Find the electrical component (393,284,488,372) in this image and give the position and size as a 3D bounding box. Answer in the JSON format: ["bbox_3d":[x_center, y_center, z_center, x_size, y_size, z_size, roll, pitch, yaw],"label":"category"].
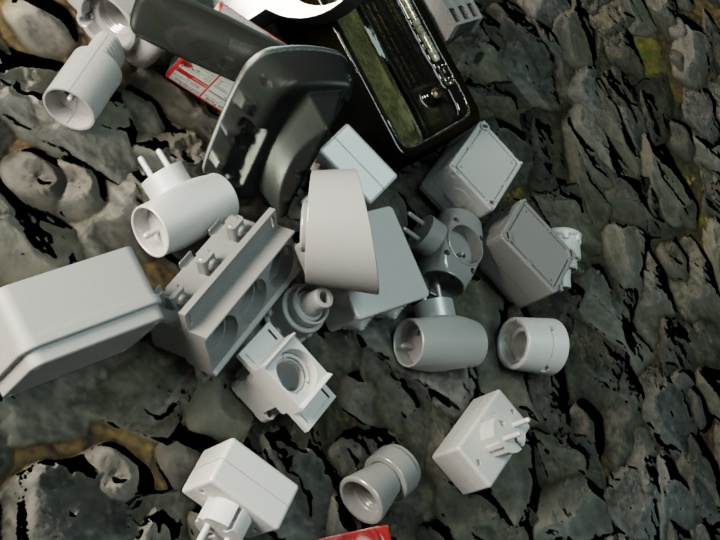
[{"bbox_3d":[0.070,0.049,0.975,0.077,0.043,0.079,4,68,-36],"label":"electrical component"}]

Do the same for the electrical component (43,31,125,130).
[{"bbox_3d":[-0.213,-0.154,0.852,0.043,0.043,0.081,36,52,-19],"label":"electrical component"}]

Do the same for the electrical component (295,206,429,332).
[{"bbox_3d":[0.000,0.000,0.940,0.100,0.048,0.099,-17,80,-41],"label":"electrical component"}]

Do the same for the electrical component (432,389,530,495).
[{"bbox_3d":[0.119,0.146,0.946,0.047,0.076,0.083,50,49,-7],"label":"electrical component"}]

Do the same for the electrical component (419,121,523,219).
[{"bbox_3d":[0.110,-0.096,1.061,0.061,0.061,0.096,45,49,-12],"label":"electrical component"}]

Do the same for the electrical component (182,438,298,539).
[{"bbox_3d":[-0.096,0.176,0.786,0.066,0.047,0.076,40,51,-17],"label":"electrical component"}]

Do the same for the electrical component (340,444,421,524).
[{"bbox_3d":[0.017,0.173,0.876,0.055,0.045,0.045,-33,92,-42],"label":"electrical component"}]

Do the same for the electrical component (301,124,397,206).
[{"bbox_3d":[-0.020,-0.077,0.961,0.065,0.047,0.076,46,70,-5],"label":"electrical component"}]

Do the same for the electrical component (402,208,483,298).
[{"bbox_3d":[0.072,-0.026,1.011,0.079,0.044,0.077,34,53,-21],"label":"electrical component"}]

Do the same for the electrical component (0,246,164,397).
[{"bbox_3d":[-0.204,0.036,0.748,0.113,0.078,0.057,-22,81,-42],"label":"electrical component"}]

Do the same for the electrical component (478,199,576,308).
[{"bbox_3d":[0.161,-0.009,1.060,0.096,0.061,0.061,45,50,-12],"label":"electrical component"}]

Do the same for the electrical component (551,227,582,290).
[{"bbox_3d":[0.206,-0.011,1.108,0.048,0.048,0.062,9,71,-34],"label":"electrical component"}]

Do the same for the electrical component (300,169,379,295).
[{"bbox_3d":[-0.014,-0.031,0.850,0.064,0.099,0.099,3,63,0],"label":"electrical component"}]

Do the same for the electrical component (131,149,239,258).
[{"bbox_3d":[-0.148,-0.059,0.857,0.077,0.044,0.079,-32,90,-42],"label":"electrical component"}]

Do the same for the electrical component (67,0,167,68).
[{"bbox_3d":[-0.193,-0.218,0.890,0.095,0.054,0.059,45,50,-12],"label":"electrical component"}]

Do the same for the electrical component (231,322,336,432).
[{"bbox_3d":[-0.064,0.087,0.841,0.081,0.064,0.042,50,48,-9],"label":"electrical component"}]

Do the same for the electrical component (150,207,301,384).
[{"bbox_3d":[-0.106,0.015,0.830,0.063,0.078,0.121,19,51,22],"label":"electrical component"}]

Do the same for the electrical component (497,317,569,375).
[{"bbox_3d":[0.164,0.072,1.030,0.047,0.055,0.055,8,65,-31],"label":"electrical component"}]

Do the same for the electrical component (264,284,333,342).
[{"bbox_3d":[-0.046,0.031,0.881,0.048,0.062,0.048,15,63,-32],"label":"electrical component"}]
